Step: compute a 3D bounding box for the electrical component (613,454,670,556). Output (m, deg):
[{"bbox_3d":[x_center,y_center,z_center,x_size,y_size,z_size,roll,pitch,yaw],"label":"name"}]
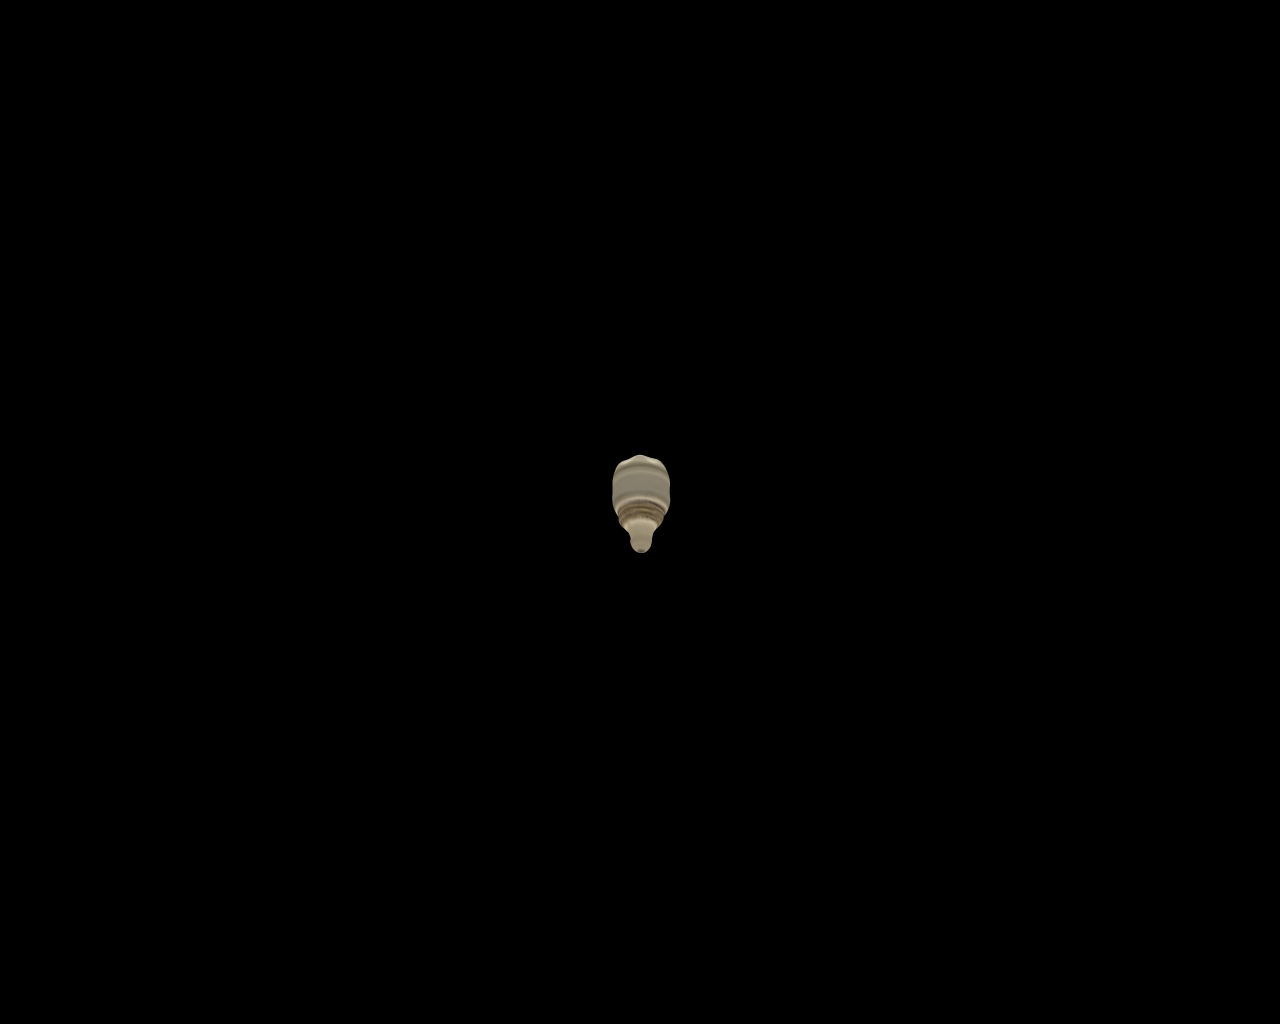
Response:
[{"bbox_3d":[0.001,-0.003,0.650,0.035,0.061,0.035,0,-31,0],"label":"electrical component"}]
